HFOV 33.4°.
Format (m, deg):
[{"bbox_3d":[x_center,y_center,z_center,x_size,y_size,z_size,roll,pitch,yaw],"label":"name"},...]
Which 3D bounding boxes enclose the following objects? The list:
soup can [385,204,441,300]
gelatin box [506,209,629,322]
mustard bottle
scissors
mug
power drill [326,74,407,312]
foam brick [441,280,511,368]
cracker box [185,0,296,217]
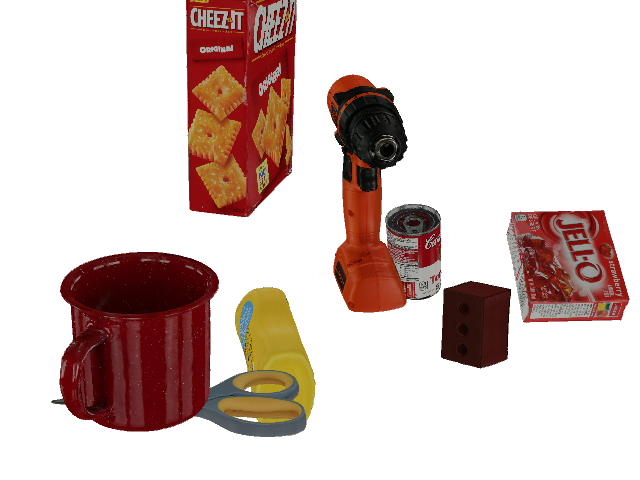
[{"bbox_3d":[0.116,0.015,1.328,0.068,0.102,0.068,-4,34,2],"label":"soup can"},{"bbox_3d":[0.182,0.017,0.794,0.073,0.089,0.030,-1,-40,-1],"label":"gelatin box"},{"bbox_3d":[-0.051,0.102,1.060,0.058,0.096,0.192,-3,27,-11],"label":"mustard bottle"},{"bbox_3d":[-0.104,0.124,0.862,0.202,0.016,0.096,7,22,15],"label":"scissors"},{"bbox_3d":[-0.113,0.066,0.637,0.093,0.081,0.117,11,24,22],"label":"mug"},{"bbox_3d":[0.042,-0.037,0.912,0.057,0.188,0.184,-3,21,-4],"label":"power drill"},{"bbox_3d":[0.161,0.087,1.108,0.053,0.078,0.051,11,17,41],"label":"foam brick"},{"bbox_3d":[-0.075,-0.150,1.077,0.072,0.214,0.164,8,21,13],"label":"cracker box"}]
